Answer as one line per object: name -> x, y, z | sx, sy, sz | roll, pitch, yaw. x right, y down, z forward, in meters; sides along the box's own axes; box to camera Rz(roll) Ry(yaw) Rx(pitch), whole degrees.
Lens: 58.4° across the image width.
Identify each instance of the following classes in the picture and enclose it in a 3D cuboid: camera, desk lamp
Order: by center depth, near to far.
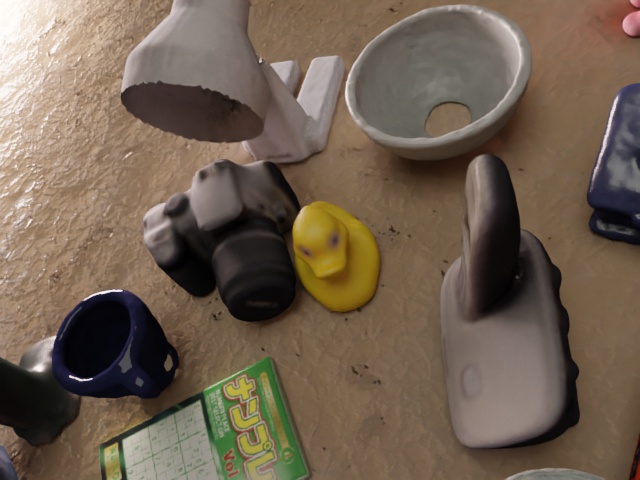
camera -> -0.086, 0.006, 0.522 | 0.143, 0.101, 0.136 | -26, 55, 7
desk lamp -> -0.075, -0.161, 0.546 | 0.117, 0.214, 0.203 | 2, 62, 24

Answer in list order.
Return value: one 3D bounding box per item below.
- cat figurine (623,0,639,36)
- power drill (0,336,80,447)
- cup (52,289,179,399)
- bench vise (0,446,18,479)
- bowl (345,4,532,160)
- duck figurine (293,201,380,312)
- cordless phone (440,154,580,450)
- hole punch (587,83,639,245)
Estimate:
cat figurine -> 0.303, -0.238, 0.489 | 0.127, 0.118, 0.067 | 13, 67, 29
power drill -> -0.308, 0.094, 0.498 | 0.075, 0.209, 0.229 | -21, 55, 11
cup -> -0.159, 0.107, 0.497 | 0.117, 0.095, 0.092 | 31, 77, 34
bench vise -> -0.374, 0.213, 0.449 | 0.121, 0.220, 0.207 | 18, 70, 31
bowl -> 0.113, -0.134, 0.536 | 0.167, 0.075, 0.167 | -10, 58, 17
duck figurine -> 0.005, 0.002, 0.495 | 0.077, 0.086, 0.104 | -23, 55, 9
cordless phone -> 0.110, 0.046, 0.363 | 0.094, 0.185, 0.147 | -12, 58, 17
hole punch -> 0.258, -0.050, 0.414 | 0.108, 0.091, 0.101 | 15, 68, 30
